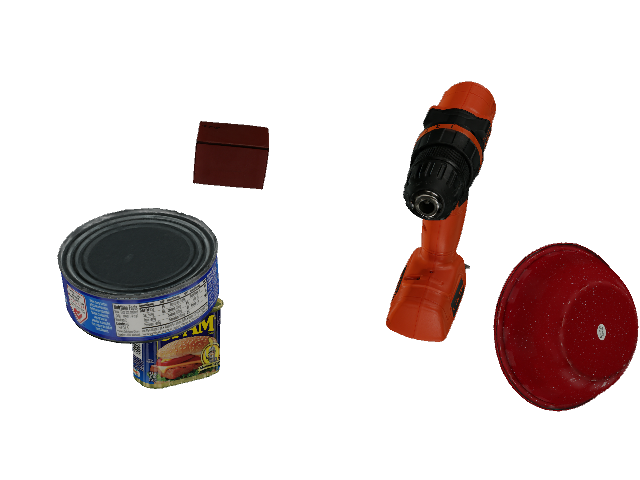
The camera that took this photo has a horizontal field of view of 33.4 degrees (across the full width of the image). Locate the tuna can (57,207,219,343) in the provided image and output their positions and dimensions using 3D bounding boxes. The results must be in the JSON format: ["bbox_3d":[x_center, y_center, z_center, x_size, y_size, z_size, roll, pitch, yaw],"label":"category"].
[{"bbox_3d":[-0.098,0.018,0.584,0.086,0.034,0.086,0,33,0],"label":"tuna can"}]

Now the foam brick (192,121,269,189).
[{"bbox_3d":[-0.096,-0.092,1.150,0.078,0.051,0.053,5,30,-4],"label":"foam brick"}]

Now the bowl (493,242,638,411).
[{"bbox_3d":[0.243,0.083,0.997,0.161,0.162,0.055,0,1,-27],"label":"bowl"}]

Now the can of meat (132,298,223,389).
[{"bbox_3d":[-0.159,0.110,1.179,0.101,0.084,0.058,-9,19,-36],"label":"can of meat"}]

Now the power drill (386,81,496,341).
[{"bbox_3d":[0.095,-0.014,0.851,0.057,0.188,0.184,15,35,12],"label":"power drill"}]
